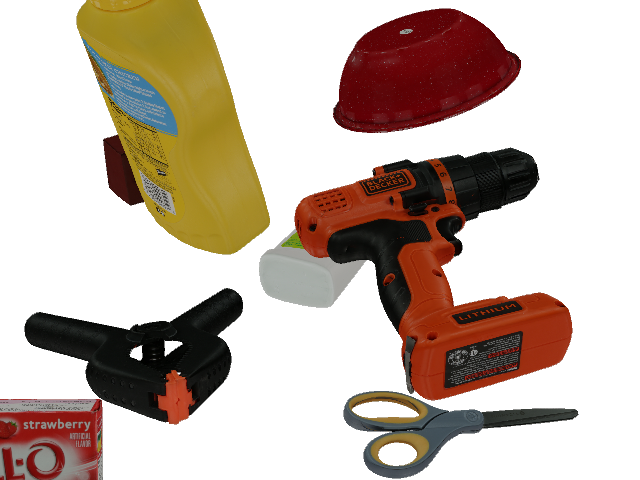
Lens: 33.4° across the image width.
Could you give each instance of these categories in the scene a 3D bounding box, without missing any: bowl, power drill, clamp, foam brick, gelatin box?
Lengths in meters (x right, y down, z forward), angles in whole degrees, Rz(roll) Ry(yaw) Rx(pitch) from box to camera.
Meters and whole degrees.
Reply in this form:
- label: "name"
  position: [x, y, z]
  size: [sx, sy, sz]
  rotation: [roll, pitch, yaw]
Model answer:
- label: "bowl"
  position: [0.080, -0.149, 0.881]
  size: [0.162, 0.055, 0.162]
  rotation: [-16, 25, 8]
- label: "power drill"
  position: [0.093, 0.012, 0.720]
  size: [0.184, 0.057, 0.188]
  rotation: [-16, 41, -10]
- label: "clamp"
  position: [-0.107, 0.073, 0.736]
  size: [0.164, 0.036, 0.210]
  rotation: [-10, 14, -22]
- label: "foam brick"
  position: [-0.158, -0.074, 1.006]
  size: [0.078, 0.053, 0.051]
  rotation: [-18, 31, -24]
- label: "gelatin box"
  position: [-0.155, 0.119, 0.539]
  size: [0.089, 0.073, 0.030]
  rotation: [1, 6, -4]

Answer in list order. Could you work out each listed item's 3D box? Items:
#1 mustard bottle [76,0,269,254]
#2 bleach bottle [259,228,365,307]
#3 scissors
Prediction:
- label: "mustard bottle"
  position: [-0.085, -0.083, 0.573]
  size: [0.058, 0.191, 0.096]
  rotation: [-37, 50, -20]
- label: "bleach bottle"
  position: [0.024, -0.011, 1.344]
  size: [0.103, 0.068, 0.250]
  rotation: [11, 34, 22]
- label: "scissors"
  position: [0.118, 0.164, 0.886]
  size: [0.202, 0.016, 0.096]
  rotation: [7, 39, 1]
